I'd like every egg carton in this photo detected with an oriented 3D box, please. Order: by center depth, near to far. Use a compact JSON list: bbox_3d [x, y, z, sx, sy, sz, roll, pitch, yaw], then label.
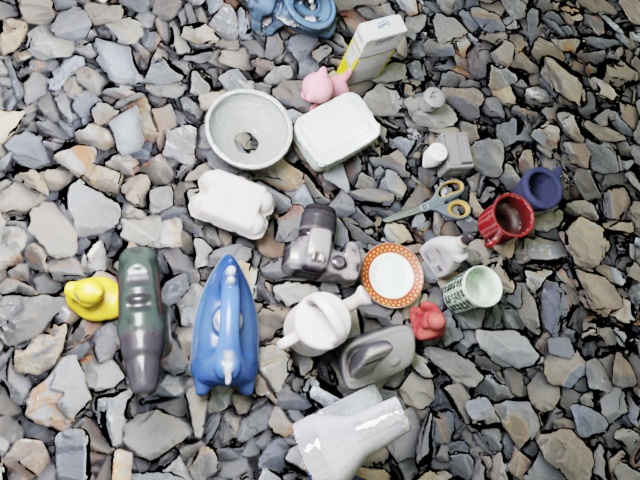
[{"bbox_3d":[-0.162,-0.066,1.065,0.150,0.069,0.107,20,70,-7],"label":"egg carton"}]

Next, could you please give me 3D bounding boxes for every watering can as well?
[{"bbox_3d":[0.007,0.135,0.980,0.101,0.194,0.173,38,69,0],"label":"watering can"}]

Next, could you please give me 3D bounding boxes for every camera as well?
[{"bbox_3d":[0.010,0.004,1.068,0.143,0.100,0.137,12,72,-10],"label":"camera"}]

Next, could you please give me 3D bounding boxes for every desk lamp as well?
[{"bbox_3d":[0.050,0.312,0.928,0.203,0.213,0.118,-23,80,-18],"label":"desk lamp"}]

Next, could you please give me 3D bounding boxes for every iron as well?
[{"bbox_3d":[-0.156,0.131,0.970,0.119,0.141,0.258,2,74,-13],"label":"iron"}]

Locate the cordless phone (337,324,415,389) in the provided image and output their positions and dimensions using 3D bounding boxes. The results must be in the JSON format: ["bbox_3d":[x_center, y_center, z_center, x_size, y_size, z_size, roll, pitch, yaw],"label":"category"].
[{"bbox_3d":[0.112,0.194,0.992,0.148,0.185,0.094,-20,79,-18],"label":"cordless phone"}]

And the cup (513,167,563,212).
[{"bbox_3d":[0.454,-0.104,1.209,0.091,0.095,0.118,46,70,3],"label":"cup"}]

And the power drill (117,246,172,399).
[{"bbox_3d":[-0.276,0.134,0.905,0.076,0.208,0.229,-6,75,-15],"label":"power drill"}]

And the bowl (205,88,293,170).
[{"bbox_3d":[-0.139,-0.202,1.107,0.168,0.074,0.167,4,73,-12],"label":"bowl"}]

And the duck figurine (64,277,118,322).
[{"bbox_3d":[-0.375,0.093,0.958,0.104,0.086,0.077,14,71,-9],"label":"duck figurine"}]

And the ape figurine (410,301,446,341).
[{"bbox_3d":[0.208,0.154,1.076,0.076,0.092,0.078,40,69,1],"label":"ape figurine"}]

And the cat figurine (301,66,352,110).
[{"bbox_3d":[0.011,-0.310,1.151,0.128,0.117,0.067,-28,82,-19],"label":"cat figurine"}]

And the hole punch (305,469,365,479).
[{"bbox_3d":[0.027,0.432,0.952,0.109,0.091,0.101,17,71,-8],"label":"hole punch"}]

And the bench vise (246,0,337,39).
[{"bbox_3d":[-0.051,-0.479,1.132,0.208,0.219,0.121,-12,77,-16],"label":"bench vise"}]

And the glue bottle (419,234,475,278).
[{"bbox_3d":[0.248,0.019,1.082,0.037,0.173,0.078,-29,82,-19],"label":"glue bottle"}]
